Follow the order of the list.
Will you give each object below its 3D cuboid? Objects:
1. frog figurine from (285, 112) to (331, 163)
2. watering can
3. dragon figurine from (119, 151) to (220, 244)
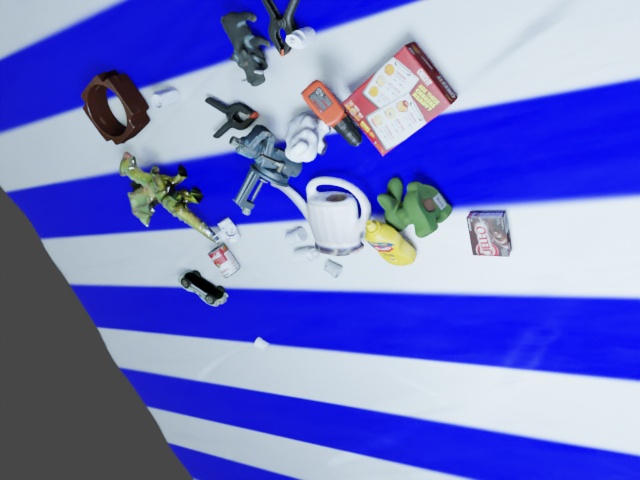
[{"bbox_3d":[-0.049,-0.252,1.315,0.123,0.162,0.135,44,132,4],"label":"frog figurine"},{"bbox_3d":[0.004,-0.072,1.436,0.348,0.105,0.221,10,117,41],"label":"watering can"},{"bbox_3d":[-0.523,-0.120,1.709,0.240,0.124,0.407,-22,104,32],"label":"dragon figurine"}]
